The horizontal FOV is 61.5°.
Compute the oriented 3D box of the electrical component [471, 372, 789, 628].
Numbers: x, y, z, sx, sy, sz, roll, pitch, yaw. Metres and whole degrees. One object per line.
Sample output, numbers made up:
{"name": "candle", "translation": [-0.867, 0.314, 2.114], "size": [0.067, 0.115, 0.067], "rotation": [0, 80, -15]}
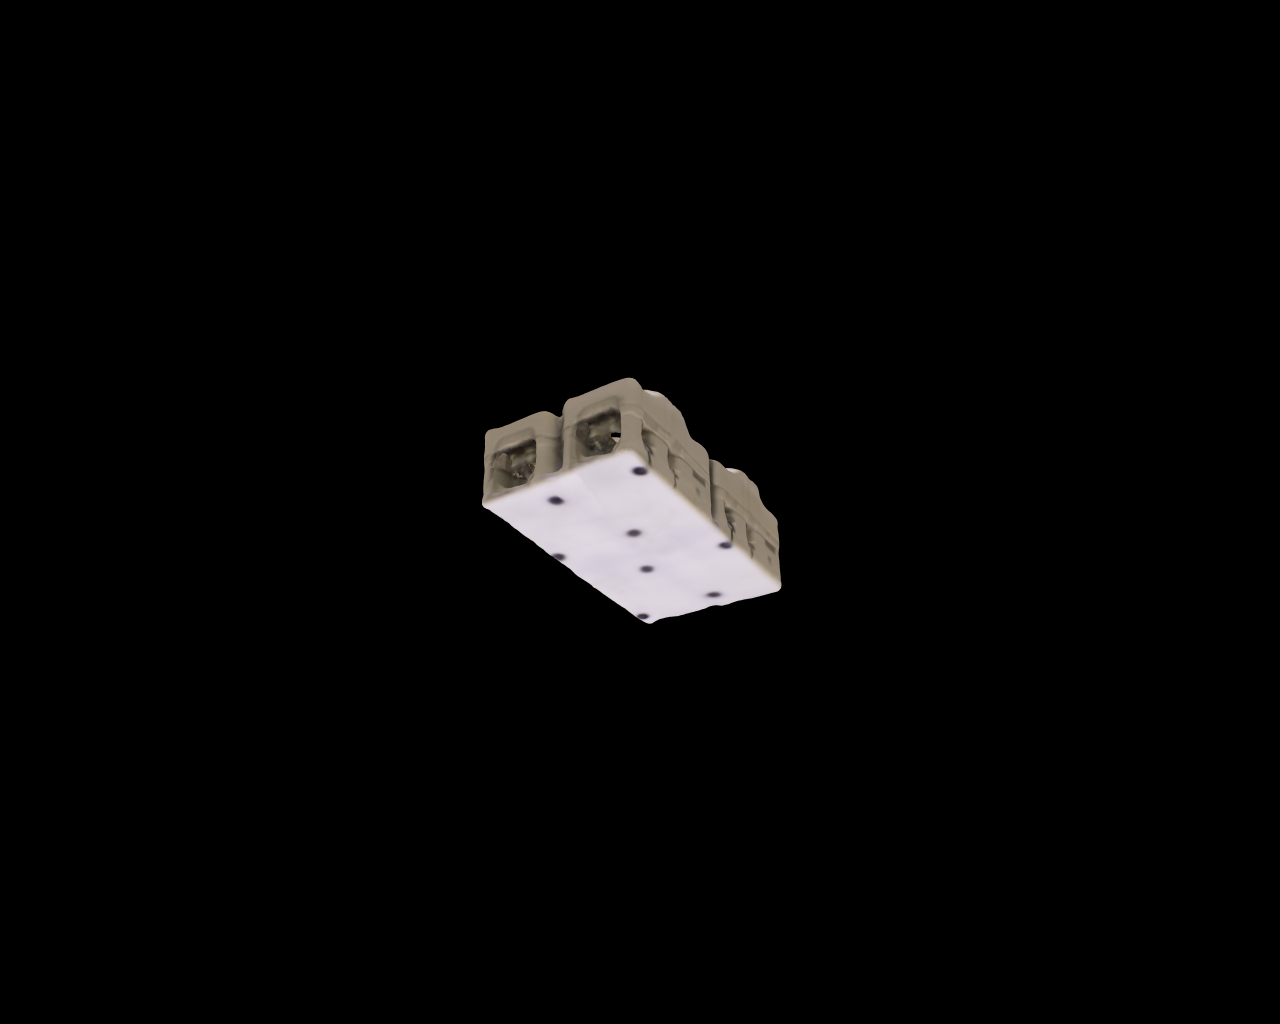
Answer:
{"name": "electrical component", "translation": [0.001, -0.003, 0.650], "size": [0.105, 0.060, 0.186], "rotation": [-18, -35, 27]}
